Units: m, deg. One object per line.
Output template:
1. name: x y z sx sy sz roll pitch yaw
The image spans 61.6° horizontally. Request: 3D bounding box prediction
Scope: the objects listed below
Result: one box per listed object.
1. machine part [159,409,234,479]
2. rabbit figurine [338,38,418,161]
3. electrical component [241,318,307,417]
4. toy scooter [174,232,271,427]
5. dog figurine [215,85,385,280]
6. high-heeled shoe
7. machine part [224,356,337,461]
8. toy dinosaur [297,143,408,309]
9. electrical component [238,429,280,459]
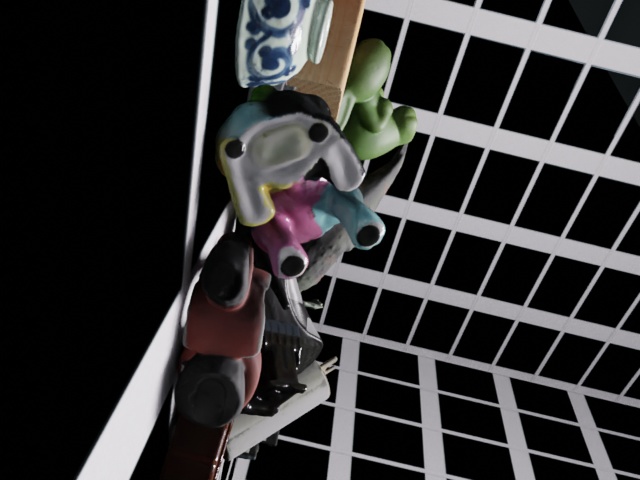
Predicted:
1. machine part: -0.132 0.223 0.599 0.179 0.056 0.179 -163 -93 -89
2. rabbit figurine: 0.048 -0.204 0.765 0.121 0.159 0.170 56 -16 32
3. electrical component: -0.059 0.115 0.561 0.075 0.047 0.119 -48 -141 33
4. toy scooter: -0.086 0.071 0.505 0.135 0.075 0.183 -94 -166 -72
5. dog figurine: -0.035 -0.065 0.521 0.191 0.108 0.219 64 -4 -27
6. high-heeled shoe: -0.063 0.073 0.676 0.248 0.086 0.145 91 -25 -54
7. machine part: -0.073 0.231 0.754 0.243 0.079 0.079 -26 151 -28
8. toy dinosaur: 0.006 -0.004 0.792 0.404 0.131 0.192 -52 -166 7
9. electrical component: -0.114 0.262 0.823 0.058 0.115 0.134 104 -1 -76
